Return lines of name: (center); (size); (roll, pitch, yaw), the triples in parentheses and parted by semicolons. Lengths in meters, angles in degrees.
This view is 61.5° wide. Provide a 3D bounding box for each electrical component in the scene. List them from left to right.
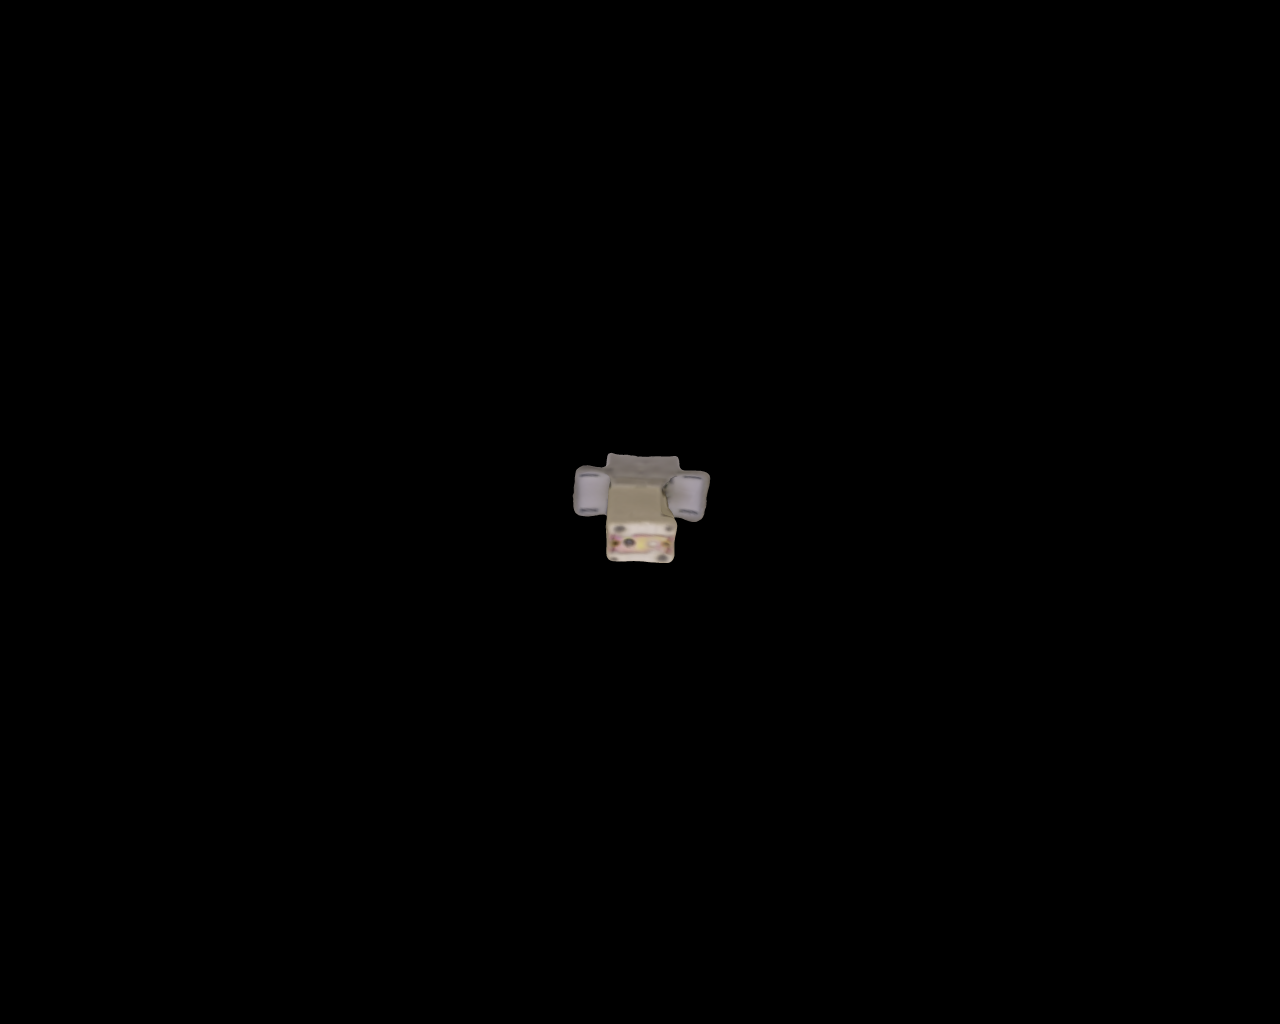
electrical component: (0.001, -0.003, 0.650); (0.081, 0.064, 0.042); (2, -43, -2)
